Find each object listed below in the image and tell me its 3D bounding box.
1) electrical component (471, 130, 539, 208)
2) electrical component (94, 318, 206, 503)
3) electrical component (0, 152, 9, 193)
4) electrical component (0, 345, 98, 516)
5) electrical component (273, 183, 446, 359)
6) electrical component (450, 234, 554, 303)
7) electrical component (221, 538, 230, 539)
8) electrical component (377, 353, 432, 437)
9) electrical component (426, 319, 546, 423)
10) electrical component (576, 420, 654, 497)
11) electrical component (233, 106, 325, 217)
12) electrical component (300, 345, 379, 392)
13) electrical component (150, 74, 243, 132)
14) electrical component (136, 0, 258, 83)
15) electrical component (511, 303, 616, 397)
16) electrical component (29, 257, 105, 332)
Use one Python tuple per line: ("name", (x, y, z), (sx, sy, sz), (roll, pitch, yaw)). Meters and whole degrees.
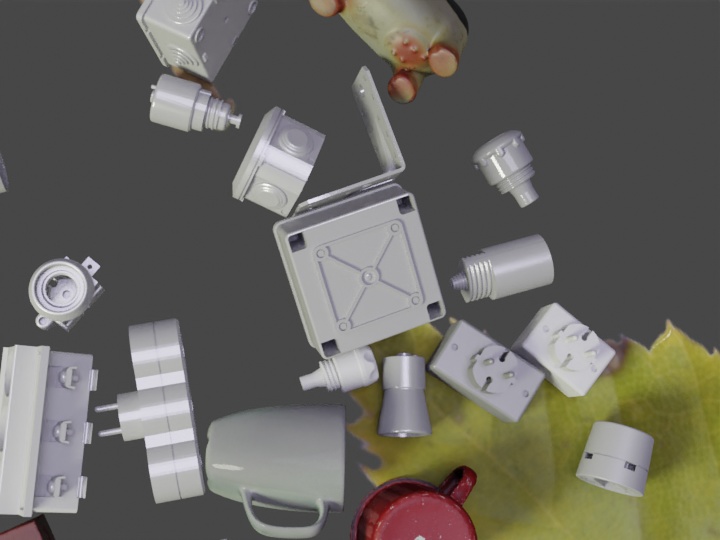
("electrical component", (0.127, -0.083, 0.903), (0.048, 0.048, 0.062), (-33, 94, -11))
("electrical component", (-0.166, 0.111, 0.830), (0.074, 0.052, 0.138), (-9, 83, -9))
("electrical component", (-0.324, -0.091, 0.843), (0.077, 0.044, 0.079), (-14, 84, -9))
("electrical component", (-0.240, 0.121, 0.812), (0.063, 0.079, 0.121), (9, 80, -28))
("electrical component", (0.000, 0.000, 0.850), (0.109, 0.056, 0.108), (-19, 106, -10))
("electrical component", (0.114, 0.001, 0.888), (0.081, 0.043, 0.043), (-15, 84, -10))
("electrical component", (-0.114, 0.259, 0.816), (0.100, 0.048, 0.099), (-11, 83, -9))
("electrical component", (0.036, 0.100, 0.865), (0.044, 0.044, 0.065), (2, 77, -7))
("electrical component", (0.104, 0.080, 0.858), (0.083, 0.075, 0.047), (33, 79, -2))
("electrical component", (0.209, 0.152, 0.873), (0.055, 0.055, 0.047), (20, 76, -4))
("electrical component", (-0.066, -0.086, 0.860), (0.051, 0.080, 0.080), (25, 79, -8))
("electrical component", (-0.018, 0.082, 0.863), (0.061, 0.035, 0.035), (-17, 84, -7))
("electrical component", (-0.135, -0.132, 0.876), (0.078, 0.040, 0.040), (16, 80, -5))
("electrical component", (-0.127, -0.209, 0.860), (0.048, 0.099, 0.099), (26, 79, 10))
("electrical component", (0.170, 0.064, 0.869), (0.066, 0.076, 0.047), (39, 79, 0))
("electrical component", (-0.229, 0.017, 0.834), (0.048, 0.055, 0.066), (39, 79, 0))
